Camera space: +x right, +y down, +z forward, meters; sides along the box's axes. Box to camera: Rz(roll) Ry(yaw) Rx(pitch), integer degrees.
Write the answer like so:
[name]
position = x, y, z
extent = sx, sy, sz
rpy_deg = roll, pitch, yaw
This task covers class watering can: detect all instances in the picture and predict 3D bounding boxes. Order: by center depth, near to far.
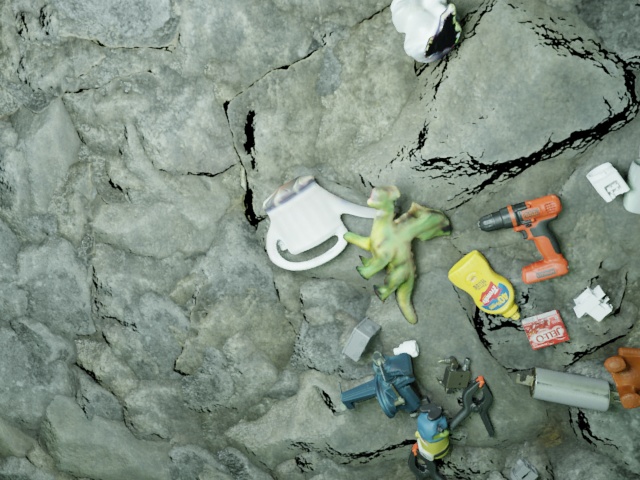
[watering can]
position = 0.004, -0.065, 1.295
extent = 0.346, 0.105, 0.223
rpy_deg = -30, 98, 10

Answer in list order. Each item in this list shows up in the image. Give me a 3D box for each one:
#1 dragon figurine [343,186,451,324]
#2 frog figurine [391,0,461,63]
[dragon figurine]
position = 0.213, 0.025, 1.246
extent = 0.241, 0.125, 0.404
rpy_deg = -36, 121, 11
[frog figurine]
position = 0.221, -0.467, 1.121
extent = 0.162, 0.123, 0.134
rpy_deg = 44, 130, 39
